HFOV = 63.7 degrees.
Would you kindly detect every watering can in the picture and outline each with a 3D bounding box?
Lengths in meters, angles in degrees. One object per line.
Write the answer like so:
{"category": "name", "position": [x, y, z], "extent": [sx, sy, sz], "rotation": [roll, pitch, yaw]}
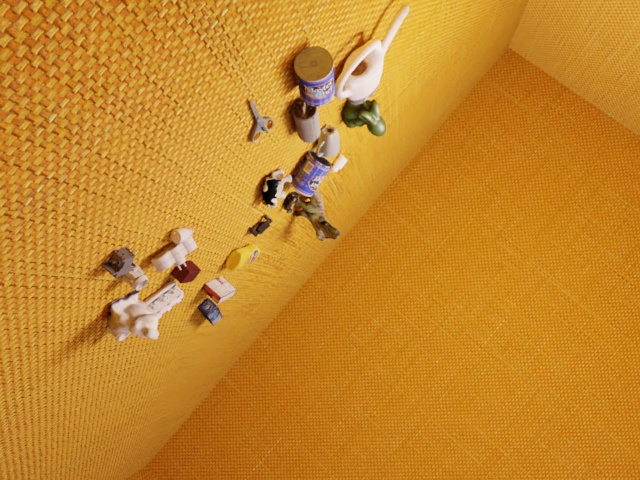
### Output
{"category": "watering can", "position": [0.163, -0.566, 1.630], "extent": [0.349, 0.104, 0.222], "rotation": [-48, 170, -7]}

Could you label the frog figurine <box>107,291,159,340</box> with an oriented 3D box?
{"category": "frog figurine", "position": [-0.527, 0.238, 1.486], "extent": [0.122, 0.160, 0.137], "rotation": [-49, 168, 8]}

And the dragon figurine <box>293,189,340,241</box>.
{"category": "dragon figurine", "position": [0.007, -0.111, 2.196], "extent": [0.123, 0.244, 0.403], "rotation": [-39, 168, -19]}
